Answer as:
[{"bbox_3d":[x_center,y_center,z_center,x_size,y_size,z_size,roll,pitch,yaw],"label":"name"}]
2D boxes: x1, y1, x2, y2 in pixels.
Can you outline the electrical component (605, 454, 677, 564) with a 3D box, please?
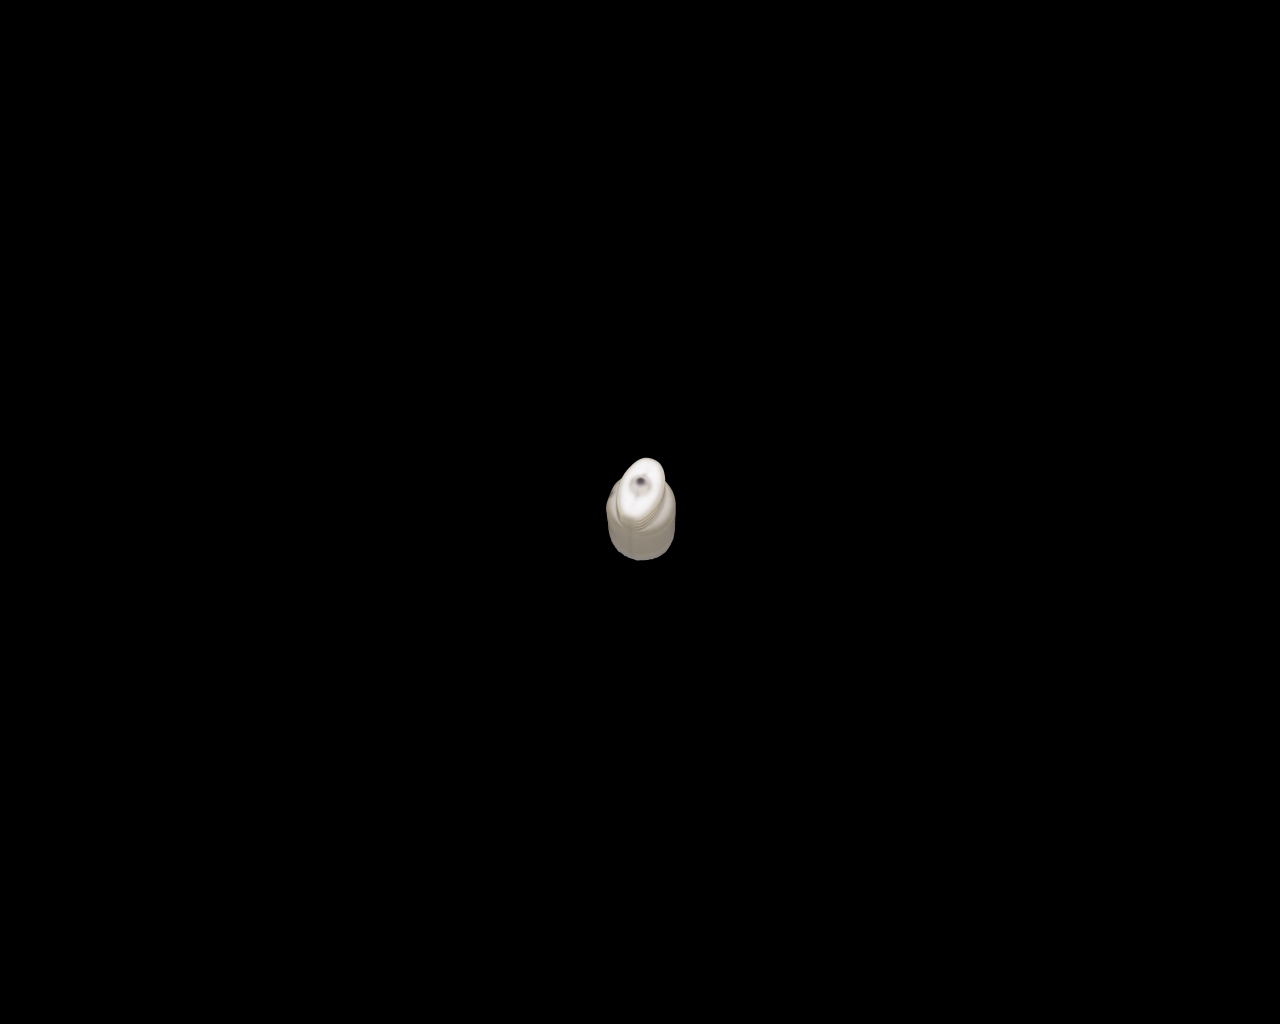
[{"bbox_3d":[0.001,-0.003,0.650,0.043,0.043,0.080,0,-23,0],"label":"electrical component"}]
